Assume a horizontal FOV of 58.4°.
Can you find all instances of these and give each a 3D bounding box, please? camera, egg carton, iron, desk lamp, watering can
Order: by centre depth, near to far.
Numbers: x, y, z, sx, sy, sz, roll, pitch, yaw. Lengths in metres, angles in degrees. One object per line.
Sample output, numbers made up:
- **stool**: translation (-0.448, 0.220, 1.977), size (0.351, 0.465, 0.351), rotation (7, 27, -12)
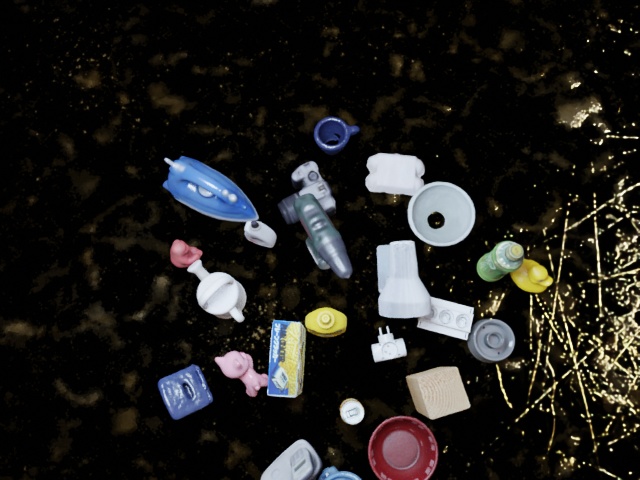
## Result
- **desk lamp**: translation (0.189, 0.091, 1.346), size (0.118, 0.213, 0.203), rotation (-3, 77, 1)
- **watering can**: translation (-0.245, 0.124, 1.357), size (0.172, 0.194, 0.101), rotation (26, 79, 7)
- **iron**: translation (-0.274, -0.129, 1.441), size (0.258, 0.141, 0.119), rotation (27, 79, 7)
- **camera**: translation (-0.043, -0.111, 1.454), size (0.137, 0.101, 0.143), rotation (-27, 78, -5)
- **egg carton**: translation (0.194, -0.168, 1.478), size (0.150, 0.069, 0.107), rotation (5, 77, 2)

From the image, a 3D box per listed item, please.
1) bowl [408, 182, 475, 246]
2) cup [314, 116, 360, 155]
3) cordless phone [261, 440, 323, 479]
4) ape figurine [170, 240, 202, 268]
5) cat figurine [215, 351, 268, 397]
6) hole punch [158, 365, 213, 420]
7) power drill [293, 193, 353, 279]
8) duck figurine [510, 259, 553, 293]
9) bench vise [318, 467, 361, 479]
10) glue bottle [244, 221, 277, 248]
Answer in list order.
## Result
- **bowl**: translation (0.302, -0.058, 1.449), size (0.167, 0.075, 0.167), rotation (0, 77, 1)
- **cup**: translation (0.044, -0.264, 1.489), size (0.118, 0.095, 0.091), rotation (-14, 77, -2)
- **cordless phone**: translation (-0.066, 0.526, 1.268), size (0.148, 0.185, 0.094), rotation (-44, 80, -8)
- **ape figurine**: translation (-0.344, 0.030, 1.432), size (0.076, 0.092, 0.078), rotation (-32, 78, -6)
- **cat figurine**: translation (-0.184, 0.311, 1.353), size (0.127, 0.118, 0.067), rotation (44, 82, 10)
- **hole punch**: translation (-0.318, 0.359, 1.358), size (0.101, 0.091, 0.108), rotation (-27, 78, -5)
- **power drill**: translation (0.013, 0.005, 1.371), size (0.075, 0.208, 0.229), rotation (-29, 78, -5)
- **duck figurine**: translation (0.523, 0.083, 1.407), size (0.104, 0.086, 0.077), rotation (37, 81, 9)
- **bench vise**: translation (0.080, 0.589, 1.234), size (0.207, 0.220, 0.121), rotation (33, 80, 8)
- **glue bottle**: translation (-0.152, -0.022, 1.398), size (0.078, 0.173, 0.037), rotation (15, 78, 5)
